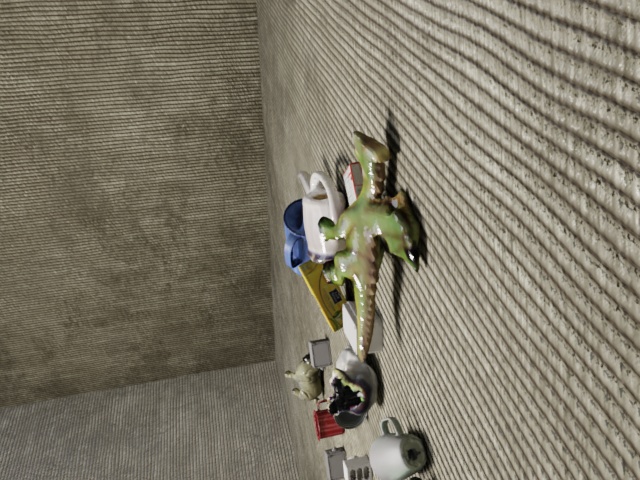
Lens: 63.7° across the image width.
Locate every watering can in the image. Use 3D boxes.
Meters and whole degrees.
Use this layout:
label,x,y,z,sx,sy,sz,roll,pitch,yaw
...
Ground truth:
label,x,y,z,sx,sy,sz,roll,pitch,yaw
watering can,0.004,-0.064,1.279,0.351,0.104,0.222,-137,40,-72

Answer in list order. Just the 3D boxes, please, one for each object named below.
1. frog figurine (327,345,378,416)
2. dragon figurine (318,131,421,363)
label,x,y,z,sx,sy,sz,roll,pitch,yaw
frog figurine,0.086,0.316,1.186,0.161,0.122,0.136,-36,-65,-61
dragon figurine,0.096,0.016,0.894,0.241,0.122,0.412,158,104,-70
